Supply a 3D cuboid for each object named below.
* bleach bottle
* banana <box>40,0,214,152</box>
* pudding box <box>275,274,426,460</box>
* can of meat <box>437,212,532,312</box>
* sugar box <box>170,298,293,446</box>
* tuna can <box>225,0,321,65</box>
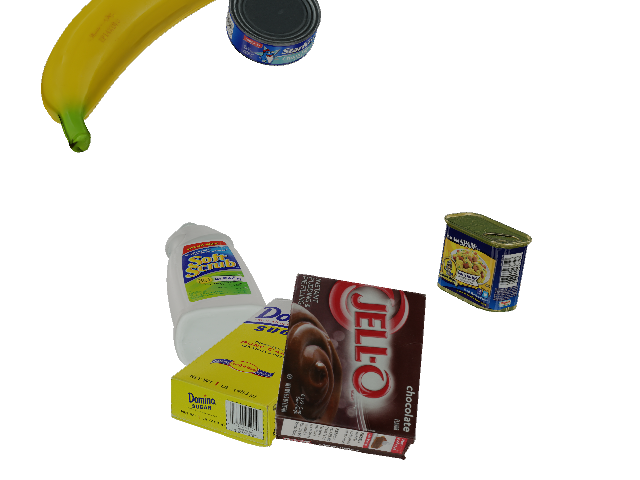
[{"bbox_3d":[-0.129,0.044,1.162,0.102,0.068,0.251,-6,26,-16],"label":"bleach bottle"},{"bbox_3d":[-0.083,-0.119,0.564,0.070,0.197,0.037,31,-27,19],"label":"banana"},{"bbox_3d":[0.020,0.082,0.706,0.090,0.113,0.039,9,-34,-1],"label":"pudding box"},{"bbox_3d":[0.180,0.024,1.191,0.057,0.084,0.102,-8,24,-36],"label":"can of meat"},{"bbox_3d":[-0.041,0.107,0.916,0.093,0.048,0.176,14,28,23],"label":"sugar box"},{"bbox_3d":[-0.044,-0.204,0.989,0.086,0.086,0.034,0,-31,-13],"label":"tuna can"}]
